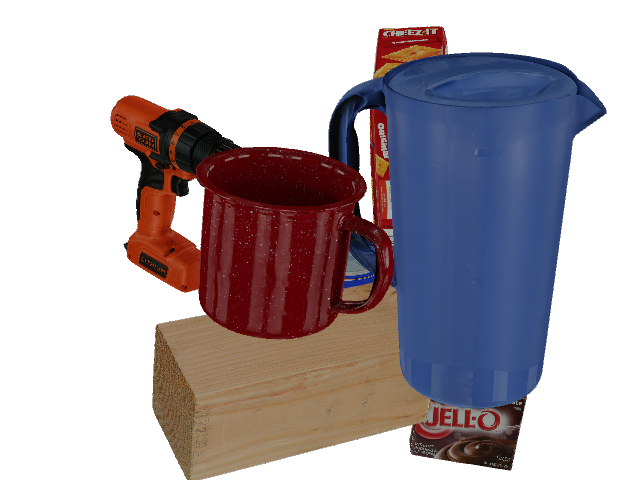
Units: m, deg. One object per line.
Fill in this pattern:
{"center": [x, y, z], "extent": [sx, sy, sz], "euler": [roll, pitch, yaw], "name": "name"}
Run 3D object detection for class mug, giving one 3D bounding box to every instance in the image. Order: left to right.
{"center": [-0.014, 0.005, 0.587], "extent": [0.117, 0.081, 0.093], "euler": [16, 25, 20], "name": "mug"}

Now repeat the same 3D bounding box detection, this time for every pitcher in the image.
{"center": [0.101, -0.007, 0.769], "extent": [0.144, 0.243, 0.149], "euler": [-16, 28, -29], "name": "pitcher"}

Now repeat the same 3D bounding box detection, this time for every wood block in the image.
{"center": [-0.020, 0.107, 0.843], "extent": [0.205, 0.090, 0.091], "euler": [-10, 36, -25], "name": "wood block"}

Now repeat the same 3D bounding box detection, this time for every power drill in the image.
{"center": [-0.144, -0.043, 1.110], "extent": [0.185, 0.188, 0.057], "euler": [28, 37, 34], "name": "power drill"}

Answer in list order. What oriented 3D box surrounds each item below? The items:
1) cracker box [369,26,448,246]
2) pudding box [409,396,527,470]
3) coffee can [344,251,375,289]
{"center": [0.086, -0.084, 0.957], "extent": [0.072, 0.164, 0.213], "euler": [-1, 27, 7], "name": "cracker box"}
{"center": [0.159, 0.193, 1.153], "extent": [0.113, 0.090, 0.039], "euler": [8, 21, 2], "name": "pudding box"}
{"center": [0.037, 0.088, 1.516], "extent": [0.103, 0.140, 0.103], "euler": [-1, 21, 0], "name": "coffee can"}
